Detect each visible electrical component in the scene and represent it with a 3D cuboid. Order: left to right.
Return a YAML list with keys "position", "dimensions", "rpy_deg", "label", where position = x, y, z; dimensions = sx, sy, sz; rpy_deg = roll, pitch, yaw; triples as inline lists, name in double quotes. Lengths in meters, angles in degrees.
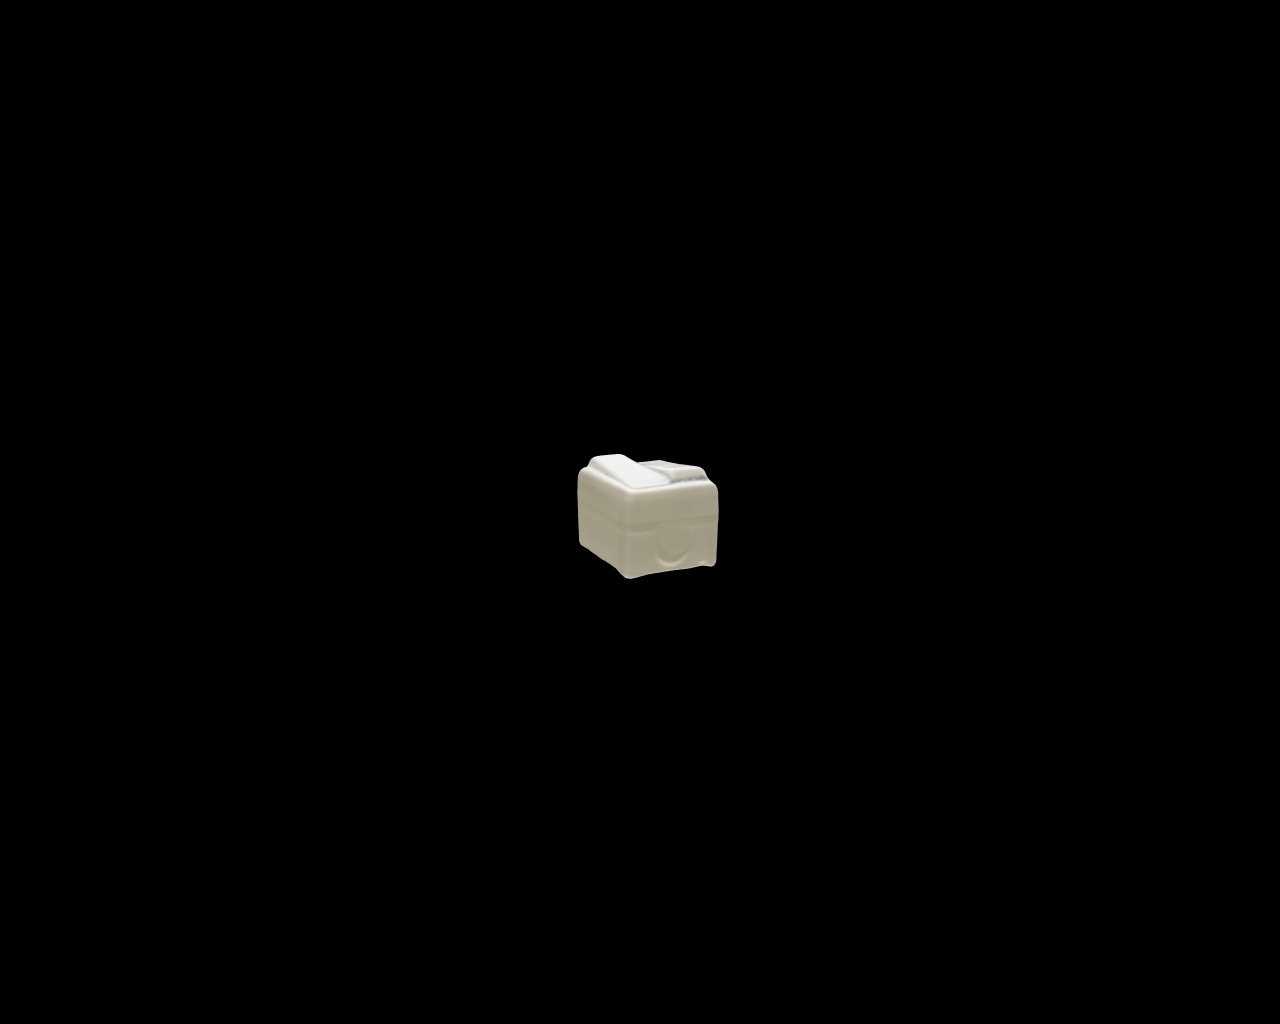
- position: [0.001, -0.003, 0.650]
  dimensions: [0.062, 0.061, 0.096]
  rpy_deg: [-6, 15, -23]
  label: "electrical component"
